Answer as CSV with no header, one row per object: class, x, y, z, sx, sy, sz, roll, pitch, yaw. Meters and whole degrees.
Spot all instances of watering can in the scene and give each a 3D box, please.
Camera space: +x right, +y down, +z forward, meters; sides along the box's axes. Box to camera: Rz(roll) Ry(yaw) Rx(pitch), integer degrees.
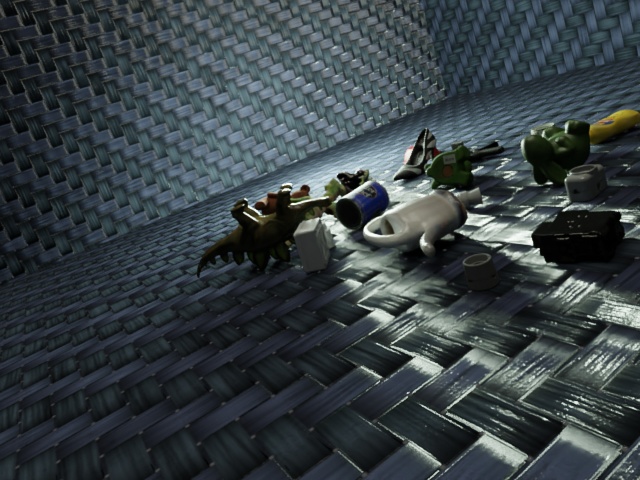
watering can,0.231,-0.030,1.146,0.225,0.103,0.349,-23,15,-15

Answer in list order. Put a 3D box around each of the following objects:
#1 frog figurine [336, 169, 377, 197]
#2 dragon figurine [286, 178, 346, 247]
frog figurine,0.138,-0.182,1.833,0.137,0.125,0.157,-26,-22,8
dragon figurine,0.005,-0.082,1.626,0.242,0.120,0.420,-9,32,12
